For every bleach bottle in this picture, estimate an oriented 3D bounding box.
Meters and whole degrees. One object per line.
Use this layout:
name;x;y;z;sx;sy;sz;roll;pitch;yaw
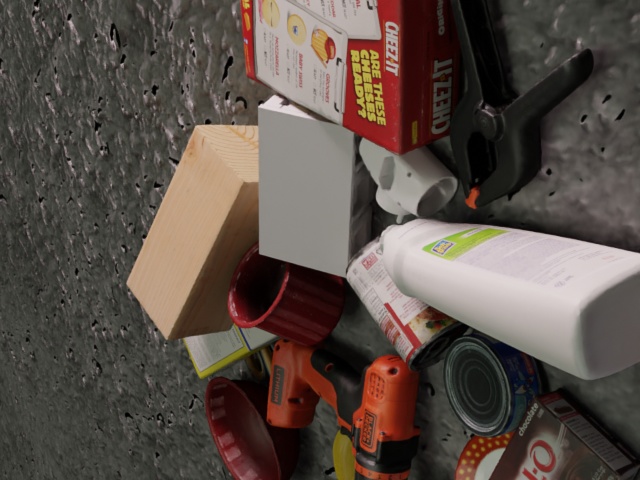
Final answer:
bleach bottle;0.132;0.025;0.775;0.251;0.102;0.068;22;128;56

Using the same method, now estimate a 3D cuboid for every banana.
banana;0.053;0.270;1.104;0.070;0.037;0.198;-10;100;60

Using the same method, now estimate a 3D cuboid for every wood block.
wood block;-0.106;-0.007;1.078;0.091;0.090;0.206;49;126;31

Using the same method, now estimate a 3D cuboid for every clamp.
clamp;0.135;-0.088;0.749;0.120;0.039;0.171;43;148;44

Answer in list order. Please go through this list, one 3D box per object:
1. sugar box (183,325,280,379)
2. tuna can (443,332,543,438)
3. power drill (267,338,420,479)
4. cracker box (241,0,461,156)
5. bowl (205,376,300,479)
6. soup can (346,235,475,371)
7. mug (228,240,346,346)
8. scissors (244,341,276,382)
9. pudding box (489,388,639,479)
sugar box;-0.093;0.084;1.187;0.177;0.048;0.093;-32;79;45
tuna can;0.138;0.115;0.863;0.086;0.033;0.086;24;118;54
power drill;0.022;0.181;1.049;0.188;0.057;0.184;22;108;49
cracker box;0.019;-0.182;0.845;0.214;0.072;0.164;32;135;44
bowl;-0.071;0.227;1.259;0.162;0.055;0.162;36;137;43
soup can;0.075;0.051;0.902;0.102;0.068;0.069;55;147;24
mug;-0.038;0.058;1.039;0.117;0.081;0.093;-29;48;40
scissors;-0.088;0.082;1.234;0.202;0.016;0.096;64;149;9
pudding box;0.183;0.185;0.819;0.090;0.039;0.114;44;126;35
